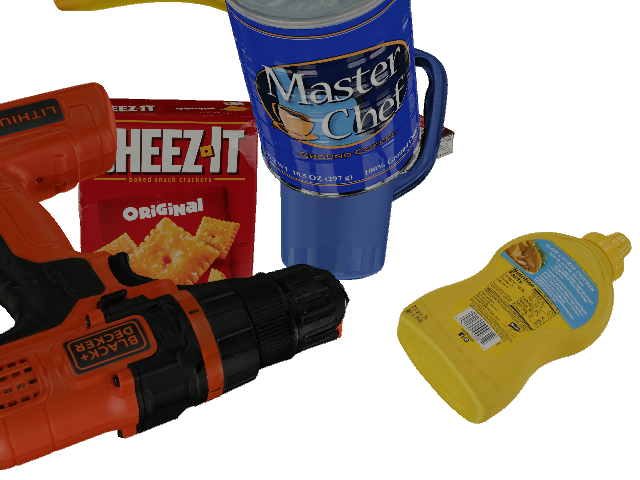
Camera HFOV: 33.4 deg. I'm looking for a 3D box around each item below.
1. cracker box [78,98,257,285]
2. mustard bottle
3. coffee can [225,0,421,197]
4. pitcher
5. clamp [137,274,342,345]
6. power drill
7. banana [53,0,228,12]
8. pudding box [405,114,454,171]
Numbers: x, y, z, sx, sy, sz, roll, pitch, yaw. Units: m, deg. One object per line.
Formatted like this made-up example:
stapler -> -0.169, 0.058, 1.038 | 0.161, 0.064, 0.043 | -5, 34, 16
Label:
cracker box -> -0.144, -0.022, 1.007 | 0.164, 0.214, 0.072 | -1, 20, -12
mustard bottle -> 0.157, 0.046, 0.786 | 0.191, 0.096, 0.058 | -31, -28, -21
coffee can -> 0.004, -0.108, 0.617 | 0.103, 0.102, 0.140 | 0, -38, 9
pitcher -> 0.030, -0.088, 1.081 | 0.149, 0.243, 0.144 | 12, 16, 33
clamp -> -0.091, 0.051, 0.753 | 0.209, 0.036, 0.165 | -3, 25, -13
power drill -> -0.102, 0.005, 0.515 | 0.184, 0.188, 0.057 | -18, -37, -24
banana -> -0.120, -0.205, 0.873 | 0.198, 0.069, 0.037 | 11, -41, 16
pudding box -> 0.112, -0.135, 1.460 | 0.113, 0.039, 0.090 | -25, 39, -30
